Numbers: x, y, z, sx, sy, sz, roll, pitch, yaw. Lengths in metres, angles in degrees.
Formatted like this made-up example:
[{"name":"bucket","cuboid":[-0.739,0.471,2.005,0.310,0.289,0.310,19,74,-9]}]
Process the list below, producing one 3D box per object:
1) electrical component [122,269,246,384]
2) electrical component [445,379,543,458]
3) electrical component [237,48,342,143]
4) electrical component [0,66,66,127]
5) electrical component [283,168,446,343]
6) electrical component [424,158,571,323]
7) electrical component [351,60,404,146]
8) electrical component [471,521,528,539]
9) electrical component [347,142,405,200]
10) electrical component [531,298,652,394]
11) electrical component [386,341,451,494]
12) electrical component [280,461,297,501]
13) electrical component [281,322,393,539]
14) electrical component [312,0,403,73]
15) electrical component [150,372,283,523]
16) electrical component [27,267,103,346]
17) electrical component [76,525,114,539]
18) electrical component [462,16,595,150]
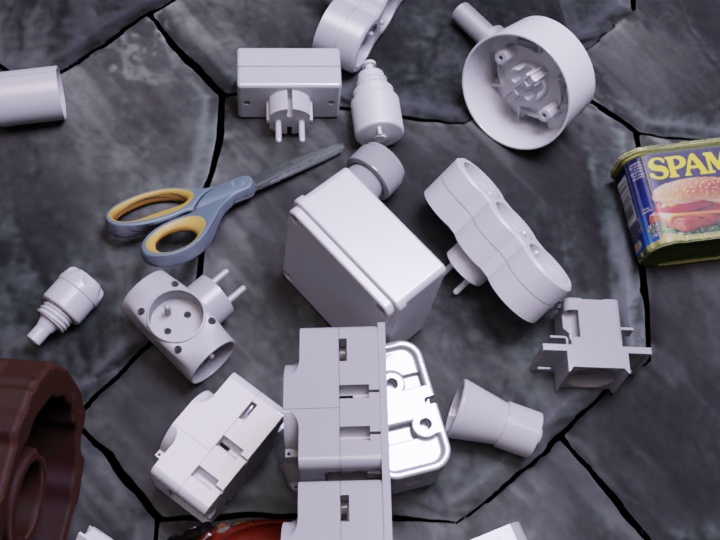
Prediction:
[{"name":"electrical component","cuboid":[-0.120,0.030,0.792,0.077,0.044,0.079,43,69,14]},{"name":"electrical component","cuboid":[0.099,0.110,0.777,0.065,0.044,0.044,19,65,-1]},{"name":"electrical component","cuboid":[-0.057,-0.136,0.872,0.083,0.047,0.075,-1,65,-5]},{"name":"electrical component","cuboid":[-0.279,-0.136,0.856,0.081,0.043,0.043,-8,66,-8]},{"name":"electrical component","cuboid":[0.000,0.000,0.781,0.056,0.108,0.108,-38,73,-22]},{"name":"electrical component","cuboid":[0.092,-0.013,0.826,0.074,0.052,0.138,-45,63,20]},{"name":"electrical component","cuboid":[0.012,-0.137,0.883,0.040,0.040,0.078,-5,65,-7]},{"name":"electrical component","cuboid":[0.063,0.218,0.703,0.113,0.078,0.057,-19,66,-13]},{"name":"electrical component","cuboid":[0.002,-0.068,0.848,0.045,0.045,0.055,39,68,13]},{"name":"electrical component","cuboid":[0.171,0.055,0.807,0.081,0.042,0.063,3,61,-4]},{"name":"electrical component","cuboid":[0.024,0.106,0.761,0.054,0.059,0.095,-12,67,-10]},{"name":"electrical component","cuboid":[-0.021,0.146,0.742,0.055,0.055,0.047,-21,72,-14]},{"name":"electrical component","cuboid":[-0.012,0.139,0.641,0.060,0.105,0.186,-2,59,1]},{"name":"electrical component","cuboid":[-0.007,-0.238,0.921,0.074,0.052,0.138,27,66,8]},{"name":"electrical component","cuboid":[-0.100,0.122,0.748,0.056,0.050,0.089,35,67,11]},{"name":"electrical component","cuboid":[-0.220,0.029,0.790,0.035,0.035,0.061,34,70,11]},{"name":"electrical component","cuboid":[-0.171,0.197,0.715,0.046,0.040,0.040,31,67,15]},{"name":"electrical component","cuboid":[0.138,-0.153,0.871,0.064,0.099,0.099,-38,73,-25]}]
